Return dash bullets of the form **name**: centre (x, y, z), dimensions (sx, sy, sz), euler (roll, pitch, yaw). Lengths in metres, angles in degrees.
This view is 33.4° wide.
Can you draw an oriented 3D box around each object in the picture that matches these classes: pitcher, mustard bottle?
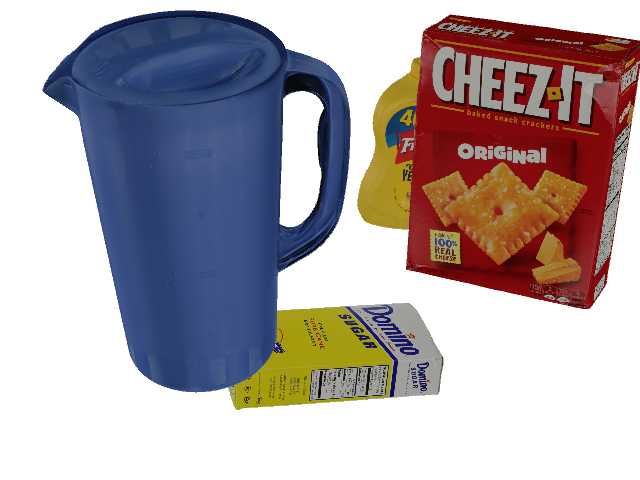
- **pitcher**: centre (-0.075, -0.020, 0.711), dimensions (0.149, 0.243, 0.144), euler (26, 44, 33)
- **mustard bottle**: centre (0.099, -0.106, 1.073), dimensions (0.096, 0.192, 0.058), euler (3, 27, -12)

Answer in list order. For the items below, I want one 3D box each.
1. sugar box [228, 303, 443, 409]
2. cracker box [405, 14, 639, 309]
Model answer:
- **sugar box**: centre (0.006, 0.095, 0.905), dimensions (0.176, 0.048, 0.093), euler (-5, 29, -12)
- **cracker box**: centre (0.161, -0.063, 0.873), dimensions (0.164, 0.214, 0.072), euler (13, 28, 23)
